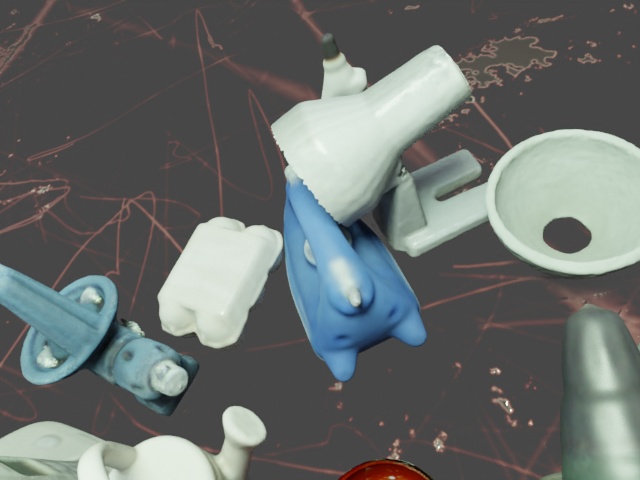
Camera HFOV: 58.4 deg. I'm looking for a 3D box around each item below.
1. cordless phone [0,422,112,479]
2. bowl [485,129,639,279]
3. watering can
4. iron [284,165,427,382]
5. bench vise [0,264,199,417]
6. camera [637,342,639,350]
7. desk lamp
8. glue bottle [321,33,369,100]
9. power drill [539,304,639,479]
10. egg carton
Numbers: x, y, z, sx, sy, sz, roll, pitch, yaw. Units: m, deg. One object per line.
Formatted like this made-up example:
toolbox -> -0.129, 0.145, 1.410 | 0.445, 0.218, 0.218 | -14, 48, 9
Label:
cordless phone -> -0.265, 0.203, 0.508 | 0.147, 0.185, 0.094 | 11, 63, 22
bowl -> 0.250, -0.025, 0.573 | 0.167, 0.075, 0.167 | -7, 57, 11
watering can -> -0.120, 0.205, 0.460 | 0.100, 0.194, 0.173 | 22, 67, 26
iron -> 0.005, 0.002, 0.584 | 0.118, 0.142, 0.257 | -26, 56, -1
bench vise -> -0.221, 0.080, 0.551 | 0.207, 0.220, 0.121 | 1, 59, 16
camera -> 0.344, 0.116, 0.443 | 0.137, 0.101, 0.143 | -22, 56, 1
desk lamp -> 0.075, -0.079, 0.571 | 0.203, 0.214, 0.117 | -26, 56, -1
glue bottle -> 0.029, -0.168, 0.664 | 0.078, 0.173, 0.037 | -11, 57, 9
power drill -> 0.190, 0.184, 0.378 | 0.075, 0.209, 0.229 | -8, 57, 11
egg carton -> -0.108, 0.045, 0.632 | 0.107, 0.069, 0.150 | 13, 63, 22
